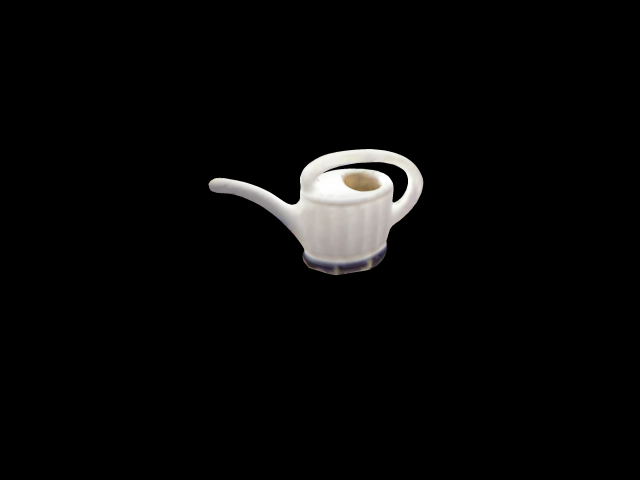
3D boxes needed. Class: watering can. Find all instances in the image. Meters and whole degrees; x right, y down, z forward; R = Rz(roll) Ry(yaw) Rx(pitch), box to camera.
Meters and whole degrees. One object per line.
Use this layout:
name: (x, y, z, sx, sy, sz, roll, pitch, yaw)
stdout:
watering can: (0.003, -0.043, 0.850, 0.348, 0.219, 0.106, -8, 37, -11)
